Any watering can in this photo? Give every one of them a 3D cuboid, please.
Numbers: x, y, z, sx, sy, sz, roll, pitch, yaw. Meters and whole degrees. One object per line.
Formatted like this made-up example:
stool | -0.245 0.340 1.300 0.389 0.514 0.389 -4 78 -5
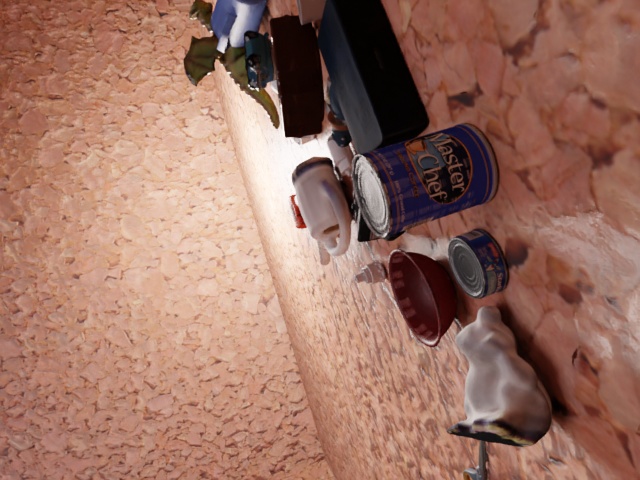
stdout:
watering can | 0.004 -0.060 1.201 0.343 0.104 0.227 119 133 -72

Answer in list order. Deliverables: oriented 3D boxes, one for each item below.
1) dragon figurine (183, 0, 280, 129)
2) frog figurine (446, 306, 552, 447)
dragon figurine | -0.267 -0.498 1.471 0.122 0.244 0.409 176 79 -71
frog figurine | 0.228 0.169 0.651 0.134 0.123 0.162 80 -158 -63
